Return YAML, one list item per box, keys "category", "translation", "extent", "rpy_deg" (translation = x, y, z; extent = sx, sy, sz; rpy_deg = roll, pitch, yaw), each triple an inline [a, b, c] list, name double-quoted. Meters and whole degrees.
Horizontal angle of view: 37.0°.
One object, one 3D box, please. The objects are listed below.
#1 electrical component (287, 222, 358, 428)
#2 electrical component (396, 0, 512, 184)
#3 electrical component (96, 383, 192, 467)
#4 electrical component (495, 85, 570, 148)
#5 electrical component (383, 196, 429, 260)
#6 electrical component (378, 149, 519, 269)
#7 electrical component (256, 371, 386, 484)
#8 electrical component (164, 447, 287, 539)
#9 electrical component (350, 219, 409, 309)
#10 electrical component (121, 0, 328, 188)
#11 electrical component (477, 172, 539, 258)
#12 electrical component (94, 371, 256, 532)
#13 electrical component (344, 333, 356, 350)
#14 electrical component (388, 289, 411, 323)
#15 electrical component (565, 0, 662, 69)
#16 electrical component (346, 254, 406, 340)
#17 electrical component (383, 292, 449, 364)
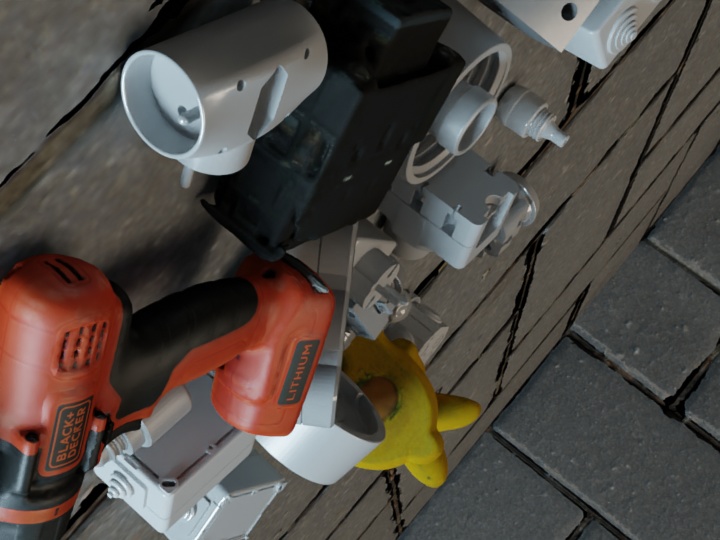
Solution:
- category: "electrical component"
  translation: [-0.044, 0.022, 0.635]
  extent: [0.052, 0.074, 0.138]
  rpy_deg: [-81, 178, -81]
- category: "electrical component"
  translation: [0.045, -0.101, 0.634]
  extent: [0.108, 0.060, 0.108]
  rpy_deg: [-47, 164, -18]
- category: "electrical component"
  translation: [-0.127, 0.081, 0.585]
  extent: [0.078, 0.040, 0.040]
  rpy_deg: [-42, 162, -31]
- category: "electrical component"
  translation: [0.141, -0.120, 0.865]
  extent: [0.035, 0.061, 0.035]
  rpy_deg: [-47, 164, -18]
- category: "electrical component"
  translation: [0.042, -0.041, 0.800]
  extent: [0.040, 0.040, 0.078]
  rpy_deg: [-41, 161, -35]
- category: "electrical component"
  translation: [0.049, -0.050, 0.706]
  extent: [0.050, 0.089, 0.055]
  rpy_deg: [-42, 162, -33]
- category: "electrical component"
  translation: [-0.041, 0.107, 0.778]
  extent: [0.060, 0.108, 0.108]
  rpy_deg: [-49, 166, 12]
- category: "electrical component"
  translation: [-0.113, 0.164, 0.794]
  extent: [0.061, 0.061, 0.096]
  rpy_deg: [-56, 157, 14]
- category: "electrical component"
  translation: [0.000, 0.000, 0.703]
  extent: [0.047, 0.076, 0.083]
  rpy_deg: [-55, 165, 11]
- category: "electrical component"
  translation: [-0.058, -0.066, 0.443]
  extent: [0.077, 0.043, 0.079]
  rpy_deg: [-37, 159, -44]
- category: "electrical component"
  translation: [0.128, -0.054, 0.990]
  extent: [0.057, 0.058, 0.078]
  rpy_deg: [-41, 161, -27]
- category: "electrical component"
  translation: [-0.115, 0.108, 0.644]
  extent: [0.096, 0.062, 0.061]
  rpy_deg: [-41, 161, -36]
- category: "electrical component"
  translation: [-0.010, 0.033, 0.830]
  extent: [0.061, 0.035, 0.035]
  rpy_deg: [-51, 165, -15]
- category: "electrical component"
  translation: [0.028, 0.029, 0.933]
  extent: [0.035, 0.035, 0.061]
  rpy_deg: [-53, 168, 4]
- category: "electrical component"
  translation: [0.136, -0.180, 0.647]
  extent: [0.099, 0.100, 0.048]
  rpy_deg: [-51, 152, -4]
- category: "electrical component"
  translation: [0.002, 0.015, 0.789]
  extent: [0.055, 0.066, 0.048]
  rpy_deg: [-54, 131, -23]
- category: "electrical component"
  translation: [0.043, 0.066, 1.026]
  extent: [0.080, 0.051, 0.080]
  rpy_deg: [-47, 164, -18]
